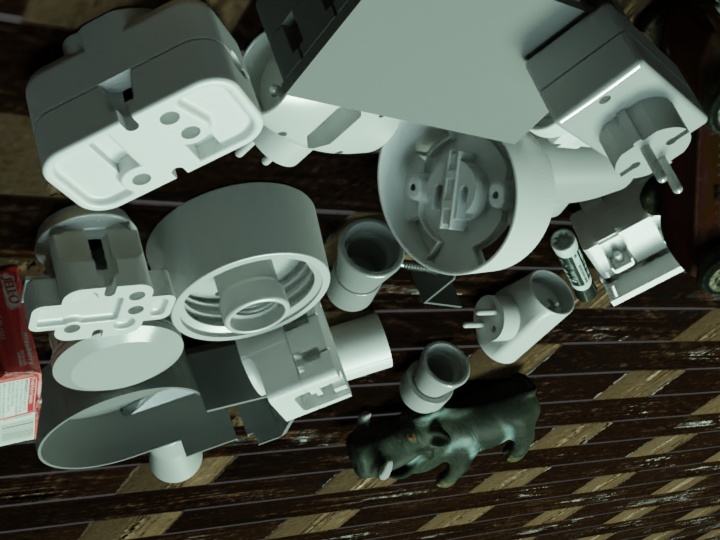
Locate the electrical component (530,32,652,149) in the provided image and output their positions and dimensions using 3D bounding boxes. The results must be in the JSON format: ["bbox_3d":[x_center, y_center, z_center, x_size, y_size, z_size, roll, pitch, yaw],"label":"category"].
[{"bbox_3d":[0.119,-0.101,0.595,0.057,0.058,0.078,-1,147,-38],"label":"electrical component"}]

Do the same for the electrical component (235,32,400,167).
[{"bbox_3d":[-0.031,-0.079,0.548,0.079,0.043,0.077,-38,148,31],"label":"electrical component"}]

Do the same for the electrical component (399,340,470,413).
[{"bbox_3d":[0.063,0.092,0.920,0.045,0.045,0.055,-5,149,-28],"label":"electrical component"}]

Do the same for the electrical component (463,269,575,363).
[{"bbox_3d":[0.118,0.038,0.858,0.079,0.044,0.077,0,146,-35],"label":"electrical component"}]

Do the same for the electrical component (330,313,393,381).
[{"bbox_3d":[-0.020,0.065,0.816,0.081,0.043,0.043,-17,152,-6],"label":"electrical component"}]

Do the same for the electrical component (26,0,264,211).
[{"bbox_3d":[-0.099,-0.077,0.488,0.095,0.059,0.053,-25,152,8],"label":"electrical component"}]

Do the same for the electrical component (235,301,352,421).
[{"bbox_3d":[-0.049,0.048,0.716,0.056,0.089,0.050,-22,153,2],"label":"electrical component"}]

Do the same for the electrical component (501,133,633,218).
[{"bbox_3d":[0.124,-0.060,0.684,0.077,0.044,0.079,-4,149,-28],"label":"electrical component"}]

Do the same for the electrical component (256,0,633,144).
[{"bbox_3d":[0.039,-0.120,0.500,0.150,0.061,0.089,5,143,-40],"label":"electrical component"}]

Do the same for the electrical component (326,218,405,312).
[{"bbox_3d":[0.000,0.000,0.716,0.044,0.044,0.065,-9,155,-20],"label":"electrical component"}]

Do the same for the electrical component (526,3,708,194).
[{"bbox_3d":[0.129,-0.068,0.501,0.047,0.075,0.083,-35,149,26],"label":"electrical component"}]

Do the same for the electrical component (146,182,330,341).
[{"bbox_3d":[-0.070,0.003,0.652,0.108,0.060,0.108,-16,152,-9],"label":"electrical component"}]

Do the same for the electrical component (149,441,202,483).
[{"bbox_3d":[-0.153,0.138,0.864,0.044,0.044,0.065,-16,148,-9],"label":"electrical component"}]

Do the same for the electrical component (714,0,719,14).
[{"bbox_3d":[0.228,-0.137,0.561,0.061,0.096,0.062,-36,149,20],"label":"electrical component"}]

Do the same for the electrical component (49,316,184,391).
[{"bbox_3d":[-0.154,0.038,0.669,0.080,0.051,0.080,-16,152,-9],"label":"electrical component"}]

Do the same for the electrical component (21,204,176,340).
[{"bbox_3d":[-0.148,0.000,0.598,0.078,0.057,0.058,-5,149,-27],"label":"electrical component"}]

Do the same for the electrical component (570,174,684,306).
[{"bbox_3d":[0.218,-0.038,0.766,0.121,0.078,0.063,-29,129,17],"label":"electrical component"}]

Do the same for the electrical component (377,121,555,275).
[{"bbox_3d":[0.060,-0.046,0.615,0.064,0.099,0.099,4,145,-49],"label":"electrical component"}]
